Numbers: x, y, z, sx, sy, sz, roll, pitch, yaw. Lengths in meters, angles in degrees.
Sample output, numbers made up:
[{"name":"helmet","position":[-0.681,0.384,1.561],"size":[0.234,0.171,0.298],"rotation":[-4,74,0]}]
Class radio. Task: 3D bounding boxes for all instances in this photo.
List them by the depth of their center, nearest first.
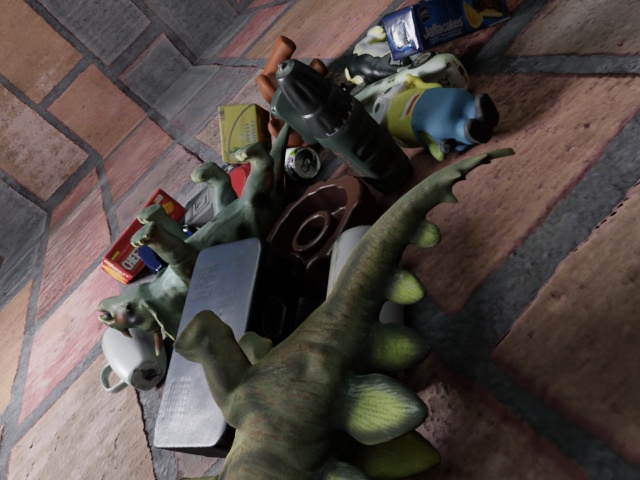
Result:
[{"name":"radio","position":[-0.097,0.115,0.588],"size":[0.131,0.073,0.229],"rotation":[-15,58,42]}]

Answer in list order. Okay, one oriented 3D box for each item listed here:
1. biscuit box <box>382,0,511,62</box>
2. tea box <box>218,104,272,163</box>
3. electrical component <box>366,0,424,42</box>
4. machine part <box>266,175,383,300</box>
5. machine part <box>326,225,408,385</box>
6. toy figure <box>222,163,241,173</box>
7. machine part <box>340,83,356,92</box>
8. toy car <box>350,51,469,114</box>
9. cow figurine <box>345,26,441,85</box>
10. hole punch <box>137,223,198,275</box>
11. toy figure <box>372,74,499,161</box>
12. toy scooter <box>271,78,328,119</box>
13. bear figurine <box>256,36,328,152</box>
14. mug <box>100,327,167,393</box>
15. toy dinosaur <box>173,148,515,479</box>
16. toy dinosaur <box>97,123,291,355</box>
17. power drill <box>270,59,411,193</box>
[{"name":"biscuit box","position":[0.180,-0.310,0.754],"size":[0.203,0.059,0.063],"rotation":[-30,20,-31]},{"name":"tea box","position":[-0.130,-0.190,0.973],"size":[0.068,0.098,0.170],"rotation":[-4,10,2]},{"name":"electrical component","position":[0.130,-0.353,0.961],"size":[0.115,0.058,0.134],"rotation":[2,53,55]},{"name":"machine part","position":[-0.001,-0.002,0.687],"size":[0.179,0.056,0.179],"rotation":[-33,32,24]},{"name":"machine part","position":[0.044,0.067,0.519],"size":[0.079,0.079,0.243],"rotation":[-28,33,28]},{"name":"toy figure","position":[-0.163,-0.120,1.040],"size":[0.155,0.064,0.057],"rotation":[-147,62,-65]},{"name":"machine part","position":[0.060,-0.258,0.950],"size":[0.139,0.039,0.084],"rotation":[-12,38,47]},{"name":"toy car","position":[0.116,-0.206,0.773],"size":[0.202,0.073,0.056],"rotation":[-13,42,44]},{"name":"cow figurine","position":[0.113,-0.265,0.828],"size":[0.098,0.068,0.168],"rotation":[-44,45,-10]},{"name":"hole punch","position":[-0.229,0.040,0.857],"size":[0.116,0.142,0.092],"rotation":[2,57,39]},{"name":"toy figure","position":[0.137,-0.147,0.670],"size":[0.082,0.089,0.180],"rotation":[-41,35,-19]},{"name":"toy scooter","position":[-0.030,-0.313,1.098],"size":[0.135,0.075,0.184],"rotation":[-26,38,32]},{"name":"bear figurine","position":[-0.043,-0.249,0.947],"size":[0.132,0.120,0.196],"rotation":[-49,36,23]},{"name":"mug","position":[-0.277,0.178,0.788],"size":[0.109,0.080,0.107],"rotation":[-45,38,-10]},{"name":"toy dinosaur","position":[-0.015,0.134,0.399],"size":[0.199,0.105,0.471],"rotation":[25,97,29]},{"name":"toy dinosaur","position":[-0.130,-0.004,0.759],"size":[0.405,0.192,0.131],"rotation":[-40,29,-18]},{"name":"power drill","position":[0.007,-0.159,0.685],"size":[0.086,0.232,0.207],"rotation":[-54,32,0]}]
